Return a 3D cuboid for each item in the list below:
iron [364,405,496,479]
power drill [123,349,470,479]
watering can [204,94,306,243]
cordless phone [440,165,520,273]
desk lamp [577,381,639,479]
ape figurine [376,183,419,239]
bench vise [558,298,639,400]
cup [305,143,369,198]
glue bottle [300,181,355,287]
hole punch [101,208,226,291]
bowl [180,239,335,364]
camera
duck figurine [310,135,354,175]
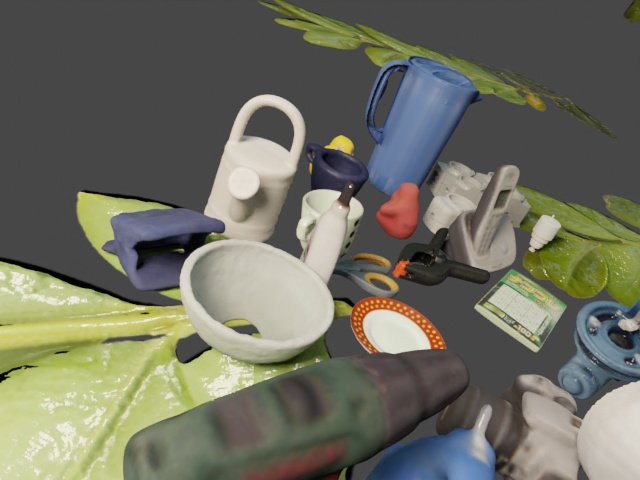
[{"bbox_3d":[0.084,0.240,0.411,0.118,0.141,0.258,26,31,3],"label":"iron"},{"bbox_3d":[-0.022,0.161,0.392,0.230,0.208,0.075,-1,39,-36],"label":"power drill"},{"bbox_3d":[-0.080,-0.094,0.757,0.101,0.194,0.172,11,33,-21],"label":"watering can"},{"bbox_3d":[0.292,-0.038,0.937,0.148,0.185,0.094,-10,45,-44],"label":"cordless phone"},{"bbox_3d":[0.260,0.245,0.454,0.118,0.213,0.203,24,31,-1],"label":"desk lamp"},{"bbox_3d":[0.136,-0.054,0.944,0.078,0.092,0.076,5,36,-28],"label":"ape figurine"},{"bbox_3d":[0.423,0.104,0.777,0.121,0.219,0.208,34,32,17],"label":"bench vise"},{"bbox_3d":[0.010,-0.092,0.912,0.117,0.095,0.092,39,34,23],"label":"cup"},{"bbox_3d":[0.006,0.002,0.689,0.037,0.173,0.078,17,32,-12],"label":"glue bottle"},{"bbox_3d":[-0.179,-0.007,0.656,0.109,0.091,0.100,-9,44,-43],"label":"hole punch"},{"bbox_3d":[-0.073,0.077,0.617,0.168,0.074,0.167,18,31,-11],"label":"bowl"},{"bbox_3d":[0.202,0.192,0.605,0.136,0.101,0.143,27,31,5],"label":"camera"},{"bbox_3d":[0.029,-0.145,1.015,0.078,0.086,0.104,8,34,-25],"label":"duck figurine"}]
